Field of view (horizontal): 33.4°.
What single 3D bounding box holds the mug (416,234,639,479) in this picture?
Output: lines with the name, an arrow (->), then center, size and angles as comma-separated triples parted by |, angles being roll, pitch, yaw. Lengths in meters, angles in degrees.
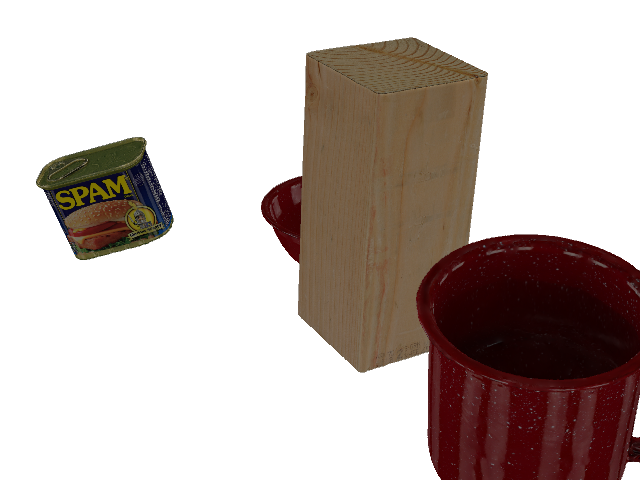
mug -> 0.096, 0.058, 0.420 | 0.117, 0.081, 0.093 | 7, 36, 14

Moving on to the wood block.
wood block -> 0.046, -0.025, 0.745 | 0.090, 0.206, 0.091 | -14, 32, -27

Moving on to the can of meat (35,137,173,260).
can of meat -> -0.194, -0.037, 0.973 | 0.102, 0.084, 0.057 | -14, 30, 9

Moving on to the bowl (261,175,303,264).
bowl -> 0.027, -0.008, 0.956 | 0.162, 0.055, 0.162 | 0, 26, 0
